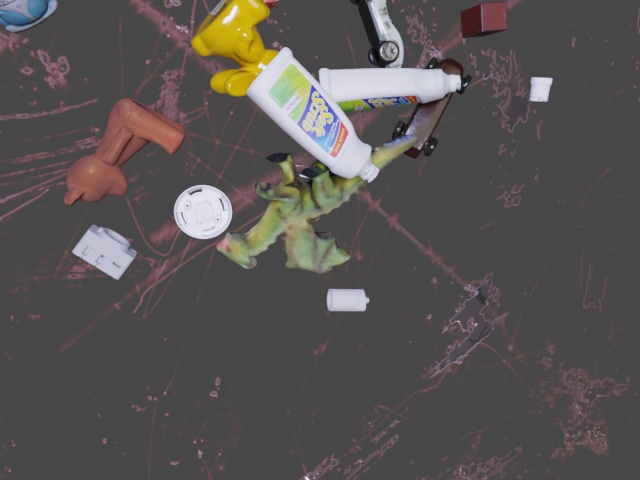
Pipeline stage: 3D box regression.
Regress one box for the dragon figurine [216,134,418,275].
[{"bbox_3d":[0.003,-0.049,0.976,0.411,0.124,0.237,-14,121,-9],"label":"dragon figurine"}]
